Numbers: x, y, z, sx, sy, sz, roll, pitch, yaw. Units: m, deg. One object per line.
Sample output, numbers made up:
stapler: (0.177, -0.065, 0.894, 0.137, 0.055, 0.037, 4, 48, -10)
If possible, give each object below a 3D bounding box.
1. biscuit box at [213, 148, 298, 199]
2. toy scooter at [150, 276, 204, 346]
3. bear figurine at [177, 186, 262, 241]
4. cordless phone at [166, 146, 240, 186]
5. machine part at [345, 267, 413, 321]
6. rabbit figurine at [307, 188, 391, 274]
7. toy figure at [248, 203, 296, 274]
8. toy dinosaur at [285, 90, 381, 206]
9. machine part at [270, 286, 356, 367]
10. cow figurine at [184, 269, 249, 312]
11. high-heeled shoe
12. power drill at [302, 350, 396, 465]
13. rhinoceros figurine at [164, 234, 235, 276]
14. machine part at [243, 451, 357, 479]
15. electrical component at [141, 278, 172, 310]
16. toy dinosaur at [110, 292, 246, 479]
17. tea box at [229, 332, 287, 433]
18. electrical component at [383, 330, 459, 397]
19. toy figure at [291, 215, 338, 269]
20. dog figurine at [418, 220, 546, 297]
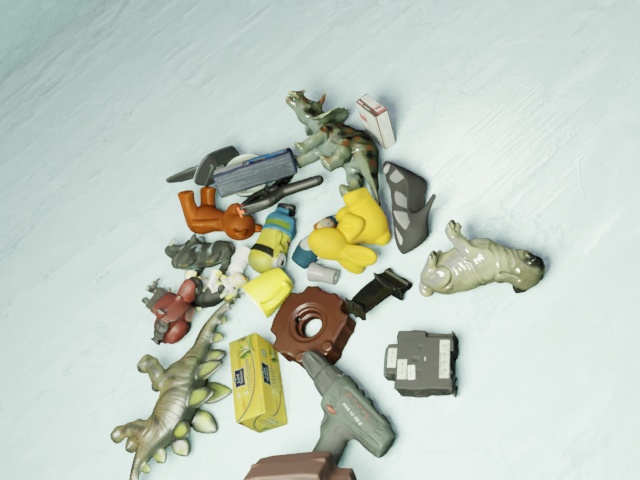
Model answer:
biscuit box: (-0.158, -0.167, 1.323, 0.203, 0.062, 0.059, -17, 24, -1)
toy scooter: (-0.330, 0.170, 1.190, 0.075, 0.135, 0.183, 31, 114, 9)
bear figurine: (-0.244, -0.064, 1.334, 0.196, 0.120, 0.131, 2, 104, 34)
cordless phone: (-0.317, -0.188, 1.462, 0.184, 0.088, 0.146, -10, 16, 30)
machine part: (0.116, 0.108, 1.086, 0.139, 0.039, 0.084, -31, 51, -25)
rabbit figurine: (0.056, -0.005, 1.149, 0.173, 0.122, 0.162, -25, 81, -28)
toy figure: (-0.108, -0.002, 1.261, 0.089, 0.082, 0.180, 2, 61, 22)
toy dinosaur: (0.061, -0.223, 1.306, 0.192, 0.131, 0.405, -42, 59, -15)
machine part: (-0.017, 0.179, 1.113, 0.179, 0.056, 0.179, -13, 53, 18)
cow figurine: (-0.248, 0.120, 1.257, 0.168, 0.068, 0.098, -4, 63, 28)
high-heeled shoe: (0.177, -0.078, 1.197, 0.145, 0.086, 0.249, -62, 29, 18)
power drill: (0.004, 0.341, 0.971, 0.232, 0.085, 0.207, 33, 73, 25)
rhinoceros figurine: (-0.306, 0.034, 1.339, 0.191, 0.073, 0.112, -2, 60, 25)
machine part: (-0.032, 0.452, 0.856, 0.202, 0.087, 0.201, -13, 92, 17)
electrical component: (-0.398, 0.144, 1.330, 0.078, 0.045, 0.102, -48, 51, -11)
toy dinosaur: (-0.290, 0.313, 1.136, 0.199, 0.105, 0.471, 6, 63, 22)
tea box: (-0.124, 0.283, 1.070, 0.068, 0.098, 0.170, -22, 54, 13)
electrical component: (0.183, 0.225, 0.982, 0.134, 0.058, 0.115, -4, 56, 24)
toy figure: (-0.001, -0.002, 1.226, 0.064, 0.058, 0.154, 39, 77, 0)
dog figurine: (0.301, 0.069, 1.011, 0.191, 0.121, 0.172, 33, 111, 21)
